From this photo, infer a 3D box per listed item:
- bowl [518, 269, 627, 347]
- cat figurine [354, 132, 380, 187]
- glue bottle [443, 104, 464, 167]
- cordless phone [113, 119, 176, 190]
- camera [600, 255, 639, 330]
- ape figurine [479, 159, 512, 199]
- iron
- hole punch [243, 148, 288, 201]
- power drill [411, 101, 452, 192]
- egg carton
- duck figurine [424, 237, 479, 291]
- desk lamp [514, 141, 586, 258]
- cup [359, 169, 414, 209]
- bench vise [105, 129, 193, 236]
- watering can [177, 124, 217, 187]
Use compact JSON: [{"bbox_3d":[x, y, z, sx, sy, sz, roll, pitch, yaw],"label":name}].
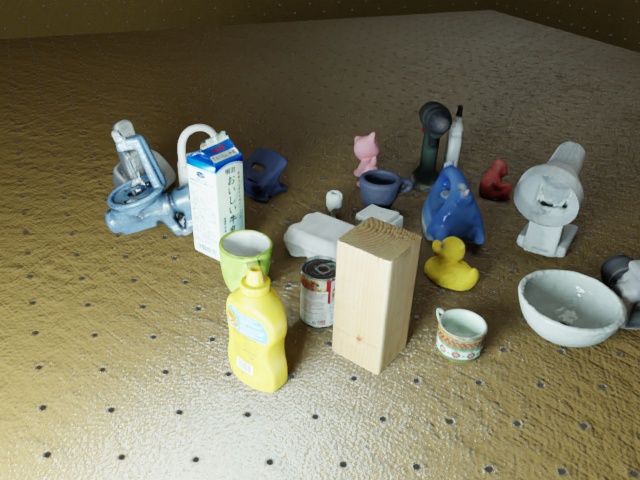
[{"bbox_3d":[0.403,0.123,0.939,0.167,0.075,0.167,2,32,-1],"label":"bowl"},{"bbox_3d":[0.118,-0.203,1.395,0.067,0.118,0.127,-2,32,-7],"label":"cat figurine"},{"bbox_3d":[0.340,-0.256,1.444,0.037,0.173,0.078,6,32,6],"label":"glue bottle"},{"bbox_3d":[-0.394,-0.186,1.267,0.094,0.185,0.148,11,33,13],"label":"cordless phone"},{"bbox_3d":[0.563,0.078,0.997,0.143,0.101,0.136,2,32,0],"label":"camera"},{"bbox_3d":[0.417,-0.146,1.350,0.076,0.092,0.077,2,32,-1],"label":"ape figurine"},{"bbox_3d":[0.277,-0.095,1.212,0.118,0.141,0.258,1,32,-2],"label":"iron"},{"bbox_3d":[-0.135,-0.153,1.322,0.108,0.091,0.101,27,40,34],"label":"hole punch"},{"bbox_3d":[0.267,-0.226,1.358,0.075,0.208,0.229,3,32,1],"label":"power drill"},{"bbox_3d":[0.010,0.004,1.104,0.149,0.069,0.107,22,37,27],"label":"egg carton"},{"bbox_3d":[0.246,0.037,1.053,0.104,0.086,0.078,27,40,33],"label":"duck figurine"},{"bbox_3d":[0.456,-0.075,1.127,0.117,0.214,0.204,21,36,26],"label":"desk lamp"},{"bbox_3d":[0.141,-0.095,1.246,0.118,0.095,0.091,0,32,-4],"label":"cup"},{"bbox_3d":[-0.326,-0.118,1.132,0.208,0.220,0.121,-13,35,-23],"label":"bench vise"},{"bbox_3d":[-0.245,-0.149,1.210,0.172,0.194,0.101,22,37,29],"label":"watering can"}]
